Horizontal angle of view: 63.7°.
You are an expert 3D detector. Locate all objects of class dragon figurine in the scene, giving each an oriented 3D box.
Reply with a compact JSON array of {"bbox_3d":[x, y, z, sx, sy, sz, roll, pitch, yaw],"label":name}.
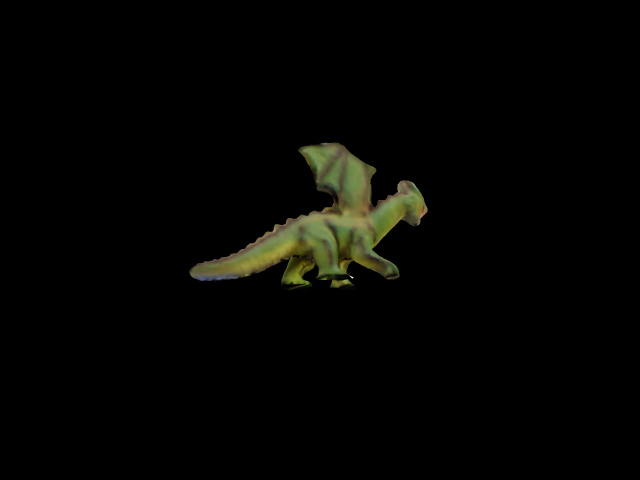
[{"bbox_3d":[0.003,-0.043,0.850,0.410,0.246,0.121,4,-15,-18],"label":"dragon figurine"}]
